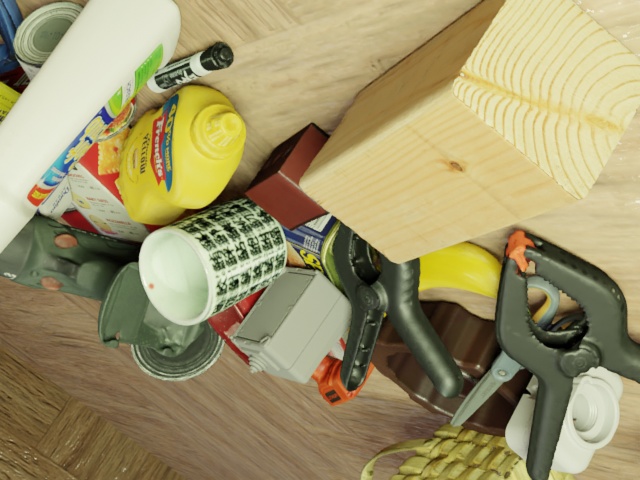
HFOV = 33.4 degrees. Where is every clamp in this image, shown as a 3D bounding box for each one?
[{"bbox_3d":[0.198,0.079,0.773,0.165,0.036,0.210,-20,113,16],"label":"clamp"},{"bbox_3d":[0.044,0.049,0.850,0.120,0.039,0.171,-17,89,40],"label":"clamp"}]

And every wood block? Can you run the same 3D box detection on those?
[{"bbox_3d":[0.079,-0.060,0.620,0.090,0.090,0.206,38,159,-12],"label":"wood block"}]

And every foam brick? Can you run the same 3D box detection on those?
[{"bbox_3d":[-0.014,-0.048,0.830,0.051,0.053,0.078,38,157,-13],"label":"foam brick"}]

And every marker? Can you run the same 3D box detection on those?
[{"bbox_3d":[-0.099,-0.131,0.813,0.020,0.020,0.121,42,157,-24],"label":"marker"}]

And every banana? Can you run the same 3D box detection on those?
[{"bbox_3d":[0.082,0.037,0.859,0.037,0.069,0.198,4,171,-39],"label":"banana"}]

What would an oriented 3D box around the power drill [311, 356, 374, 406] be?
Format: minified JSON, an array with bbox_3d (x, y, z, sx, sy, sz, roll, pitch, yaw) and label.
[{"bbox_3d":[-0.031,0.108,1.195,0.187,0.057,0.185,36,163,-2],"label":"power drill"}]

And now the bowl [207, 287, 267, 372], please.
[{"bbox_3d":[-0.080,0.041,0.987,0.162,0.055,0.162,47,162,20],"label":"bowl"}]

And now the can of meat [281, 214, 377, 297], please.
[{"bbox_3d":[-0.006,0.001,0.923,0.084,0.057,0.102,24,158,27],"label":"can of meat"}]

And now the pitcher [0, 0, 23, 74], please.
[{"bbox_3d":[-0.348,-0.209,0.867,0.145,0.149,0.243,43,159,17],"label":"pitcher"}]

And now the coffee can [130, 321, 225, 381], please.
[{"bbox_3d":[-0.168,0.077,1.178,0.102,0.103,0.140,45,-176,-29],"label":"coffee can"}]

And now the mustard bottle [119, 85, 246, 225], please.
[{"bbox_3d":[-0.106,-0.071,0.851,0.058,0.096,0.192,10,169,-26],"label":"mustard bottle"}]

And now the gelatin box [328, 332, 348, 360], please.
[{"bbox_3d":[0.029,0.065,0.990,0.030,0.073,0.089,23,158,27],"label":"gelatin box"}]

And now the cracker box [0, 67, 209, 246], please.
[{"bbox_3d":[-0.233,-0.077,1.050,0.164,0.072,0.213,5,145,48],"label":"cracker box"}]

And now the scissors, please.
[{"bbox_3d":[0.170,0.106,0.869,0.096,0.016,0.202,17,135,9],"label":"scissors"}]

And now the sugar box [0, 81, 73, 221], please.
[{"bbox_3d":[-0.277,-0.078,0.952,0.093,0.048,0.176,31,156,6],"label":"sugar box"}]

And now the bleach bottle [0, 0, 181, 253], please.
[{"bbox_3d":[-0.194,-0.072,0.750,0.068,0.250,0.103,34,159,-5],"label":"bleach bottle"}]

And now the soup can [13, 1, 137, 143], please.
[{"bbox_3d":[-0.199,-0.136,0.874,0.069,0.068,0.102,22,157,25],"label":"soup can"}]
